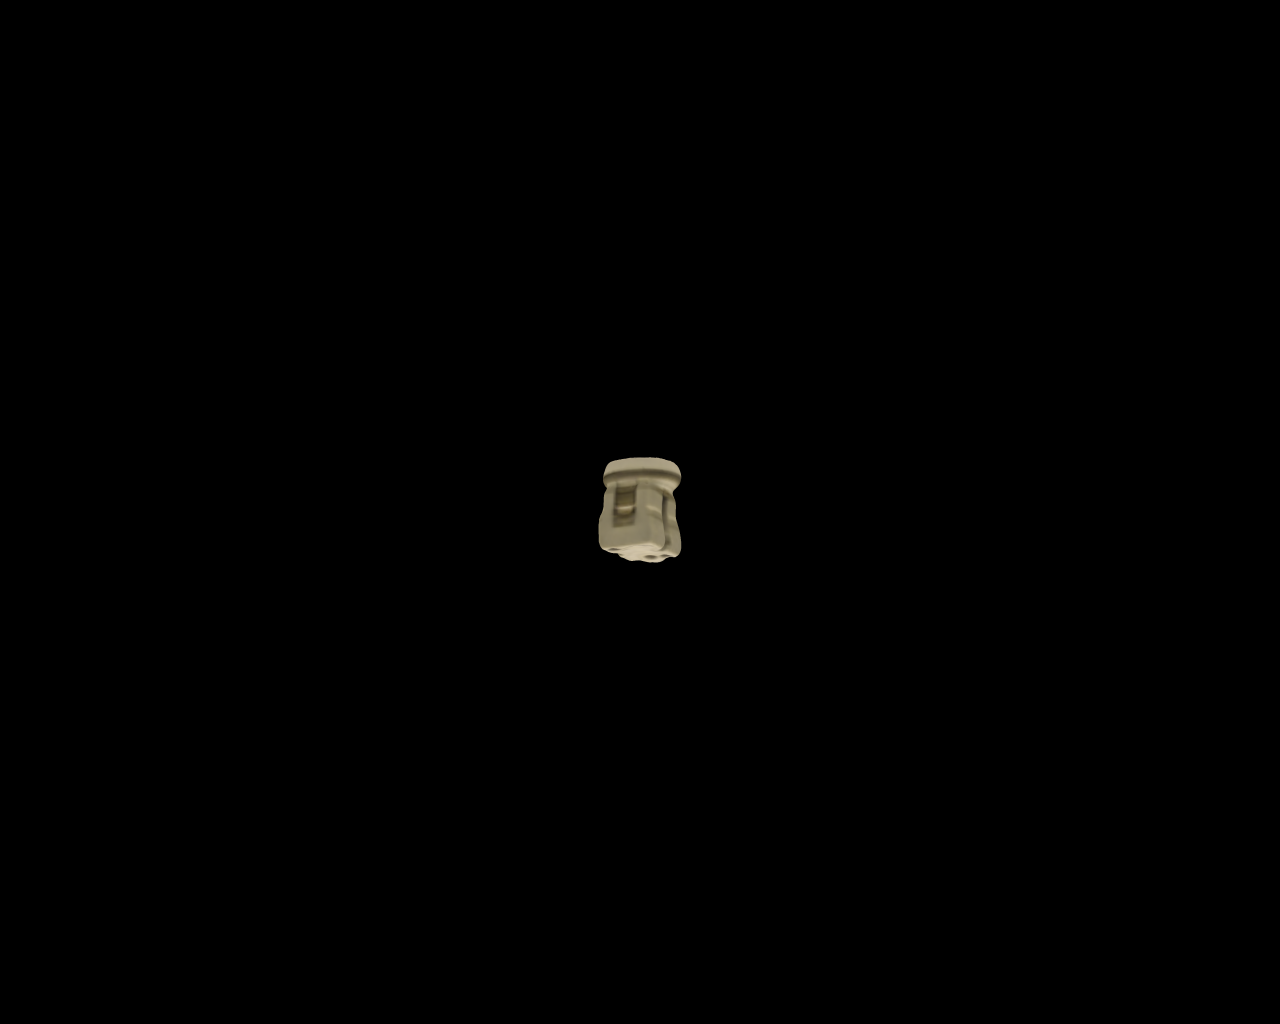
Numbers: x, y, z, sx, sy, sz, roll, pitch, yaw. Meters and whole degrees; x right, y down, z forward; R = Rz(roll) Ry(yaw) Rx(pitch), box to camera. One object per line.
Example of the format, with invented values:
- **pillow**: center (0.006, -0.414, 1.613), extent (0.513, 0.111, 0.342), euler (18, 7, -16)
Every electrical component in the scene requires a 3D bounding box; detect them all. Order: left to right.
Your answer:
- **electrical component**: center (0.001, -0.003, 0.650), extent (0.048, 0.055, 0.066), euler (-6, -15, 23)
